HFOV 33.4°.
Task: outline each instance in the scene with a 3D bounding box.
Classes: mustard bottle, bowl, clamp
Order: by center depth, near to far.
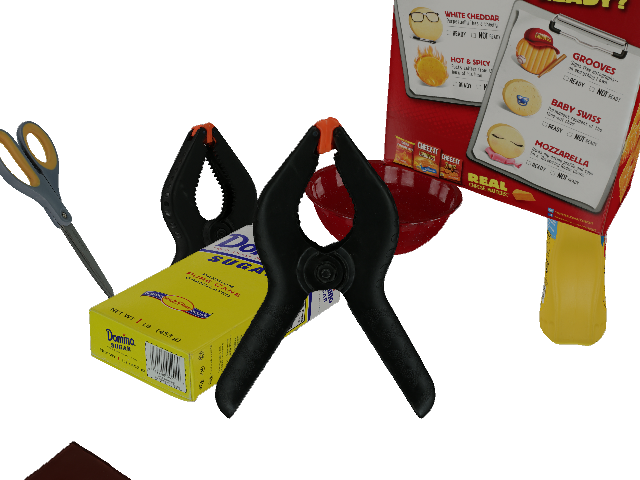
[{"bbox_3d":[-0.007,0.022,0.581,0.120,0.171,0.039,-9,5,-5],"label":"clamp"},{"bbox_3d":[0.221,-0.013,0.921,0.058,0.192,0.096,2,18,13],"label":"mustard bottle"},{"bbox_3d":[-0.090,-0.001,0.982,0.164,0.210,0.036,1,0,-33],"label":"clamp"},{"bbox_3d":[0.062,-0.029,1.100,0.162,0.055,0.162,3,26,-2],"label":"bowl"}]

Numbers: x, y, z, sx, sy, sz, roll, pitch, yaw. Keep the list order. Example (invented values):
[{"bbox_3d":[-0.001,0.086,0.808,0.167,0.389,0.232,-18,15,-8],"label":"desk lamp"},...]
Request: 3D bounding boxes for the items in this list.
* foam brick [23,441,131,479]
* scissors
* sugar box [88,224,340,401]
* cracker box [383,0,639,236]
[{"bbox_3d":[-0.093,0.134,0.450,0.078,0.051,0.052,24,45,31],"label":"foam brick"},{"bbox_3d":[-0.260,-0.040,1.079,0.016,0.201,0.096,-25,28,27],"label":"scissors"},{"bbox_3d":[-0.070,0.045,0.766,0.093,0.048,0.175,20,34,29],"label":"sugar box"},{"bbox_3d":[0.131,-0.124,0.676,0.164,0.214,0.072,21,45,21],"label":"cracker box"}]
